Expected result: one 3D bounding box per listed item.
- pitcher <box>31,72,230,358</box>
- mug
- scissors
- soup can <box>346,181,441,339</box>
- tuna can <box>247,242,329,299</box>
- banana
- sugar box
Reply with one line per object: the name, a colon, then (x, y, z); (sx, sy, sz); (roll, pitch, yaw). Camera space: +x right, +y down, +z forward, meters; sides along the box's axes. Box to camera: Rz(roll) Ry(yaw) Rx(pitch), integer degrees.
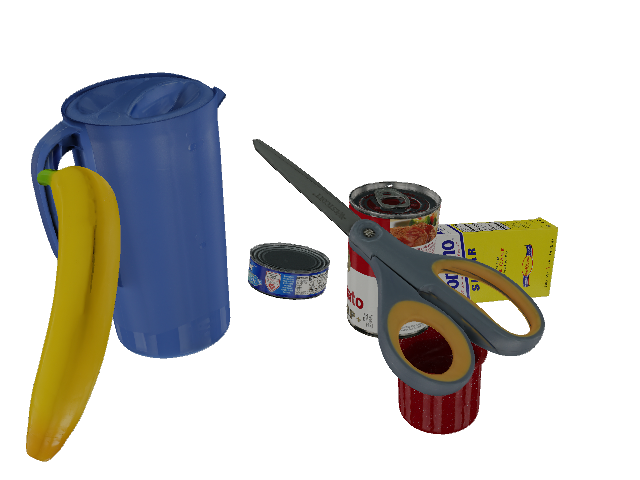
pitcher: (-0.154, -0.017, 0.952); (0.149, 0.243, 0.145); (-2, 27, 5)
mug: (0.126, 0.133, 1.074); (0.093, 0.081, 0.117); (21, 39, 34)
scissors: (0.022, 0.015, 0.576); (0.202, 0.016, 0.096); (28, 52, 16)
soup can: (0.054, 0.014, 0.804); (0.068, 0.102, 0.068); (1, 24, 0)
tuna can: (-0.034, 0.032, 1.137); (0.086, 0.034, 0.086); (7, 18, -3)
banana: (-0.145, 0.029, 0.635); (0.037, 0.198, 0.070); (16, -36, -31)
sugar box: (0.195, 0.026, 1.278); (0.176, 0.093, 0.048); (-5, 20, -23)
